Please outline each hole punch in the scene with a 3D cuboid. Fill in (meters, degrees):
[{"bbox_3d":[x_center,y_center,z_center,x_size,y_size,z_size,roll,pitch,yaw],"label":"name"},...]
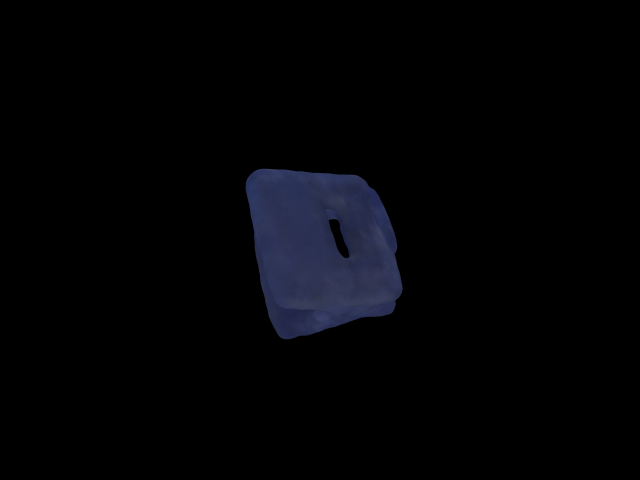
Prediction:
[{"bbox_3d":[0.004,0.001,0.400,0.101,0.091,0.108,-14,64,-7],"label":"hole punch"}]
